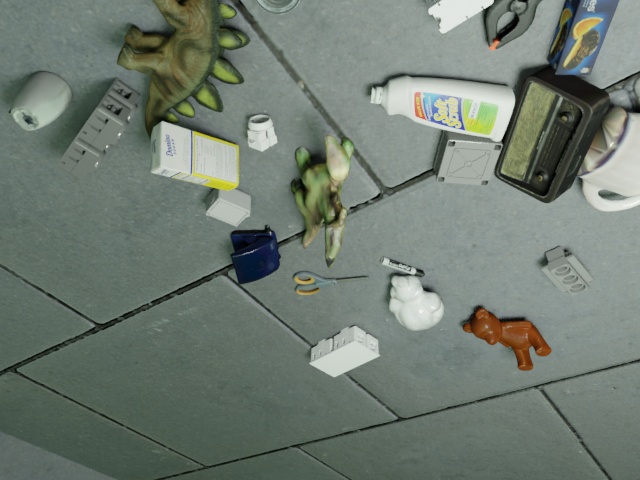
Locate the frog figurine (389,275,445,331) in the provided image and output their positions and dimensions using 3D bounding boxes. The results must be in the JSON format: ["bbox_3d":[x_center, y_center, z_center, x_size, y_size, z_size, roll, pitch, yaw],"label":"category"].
[{"bbox_3d":[0.241,0.158,1.315,0.137,0.125,0.156,3,151,29],"label":"frog figurine"}]

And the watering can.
[{"bbox_3d":[0.608,-0.183,0.951,0.224,0.106,0.340,18,135,-13],"label":"watering can"}]

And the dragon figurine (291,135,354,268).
[{"bbox_3d":[0.003,-0.052,1.035,0.122,0.249,0.400,3,133,-6],"label":"dragon figurine"}]
